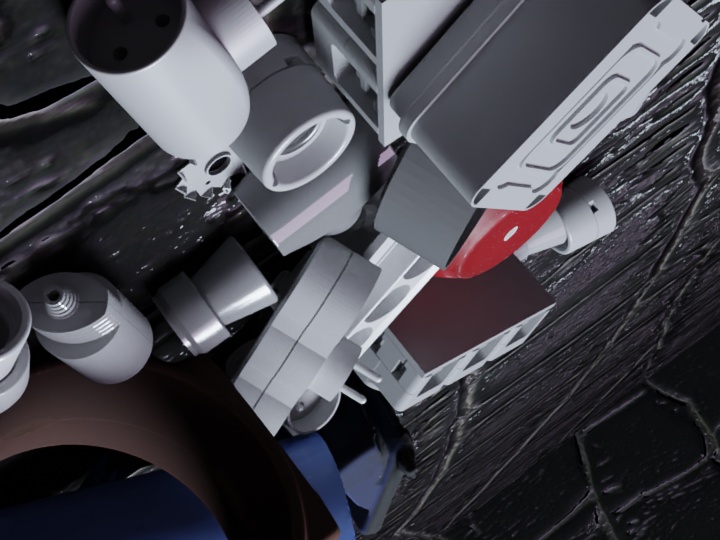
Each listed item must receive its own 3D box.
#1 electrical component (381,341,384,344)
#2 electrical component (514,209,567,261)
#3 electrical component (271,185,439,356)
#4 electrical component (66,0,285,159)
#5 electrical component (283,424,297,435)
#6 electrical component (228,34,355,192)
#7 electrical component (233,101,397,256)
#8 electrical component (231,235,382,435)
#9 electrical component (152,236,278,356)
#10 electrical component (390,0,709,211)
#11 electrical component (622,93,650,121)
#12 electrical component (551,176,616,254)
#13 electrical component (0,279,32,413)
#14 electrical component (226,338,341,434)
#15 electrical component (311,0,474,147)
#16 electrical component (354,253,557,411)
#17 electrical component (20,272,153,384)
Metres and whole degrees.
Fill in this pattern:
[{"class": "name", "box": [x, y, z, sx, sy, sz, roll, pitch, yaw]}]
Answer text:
[{"class": "electrical component", "box": [0.059, 0.050, 0.911, 0.138, 0.052, 0.073, -37, 161, -5]}, {"class": "electrical component", "box": [0.132, -0.027, 0.892, 0.065, 0.044, 0.044, -29, 159, -13]}, {"class": "electrical component", "box": [0.000, 0.000, 0.673, 0.079, 0.063, 0.121, -11, 146, -55]}, {"class": "electrical component", "box": [-0.058, -0.086, 0.399, 0.079, 0.044, 0.077, -38, 161, -2]}, {"class": "electrical component", "box": [-0.086, 0.144, 0.820, 0.080, 0.080, 0.051, -44, 155, 14]}, {"class": "electrical component", "box": [-0.035, -0.068, 0.478, 0.055, 0.047, 0.055, -34, 161, -14]}, {"class": "electrical component", "box": [-0.020, -0.042, 0.572, 0.077, 0.043, 0.079, -38, 161, -4]}, {"class": "electrical component", "box": [-0.023, 0.051, 0.625, 0.138, 0.074, 0.052, -56, -176, 30]}, {"class": "electrical component", "box": [-0.080, 0.015, 0.589, 0.055, 0.045, 0.045, -36, 161, -6]}, {"class": "electrical component", "box": [0.076, -0.083, 0.442, 0.113, 0.057, 0.078, -47, 160, 22]}, {"class": "electrical component", "box": [0.188, -0.124, 0.781, 0.035, 0.035, 0.061, -32, 162, -18]}, {"class": "electrical component", "box": [0.183, -0.046, 0.922, 0.047, 0.055, 0.055, -30, 159, -16]}, {"class": "electrical component", "box": [-0.168, 0.035, 0.473, 0.045, 0.045, 0.055, -27, 158, -31]}, {"class": "electrical component", "box": [-0.055, 0.071, 0.716, 0.043, 0.081, 0.043, -22, 126, -34]}, {"class": "electrical component", "box": [0.066, -0.149, 0.461, 0.186, 0.060, 0.105, -35, 161, -12]}, {"class": "electrical component", "box": [0.063, 0.035, 0.827, 0.150, 0.089, 0.061, -24, 156, -38]}, {"class": "electrical component", "box": [-0.132, 0.024, 0.517, 0.043, 0.043, 0.081, -37, 161, -7]}]
